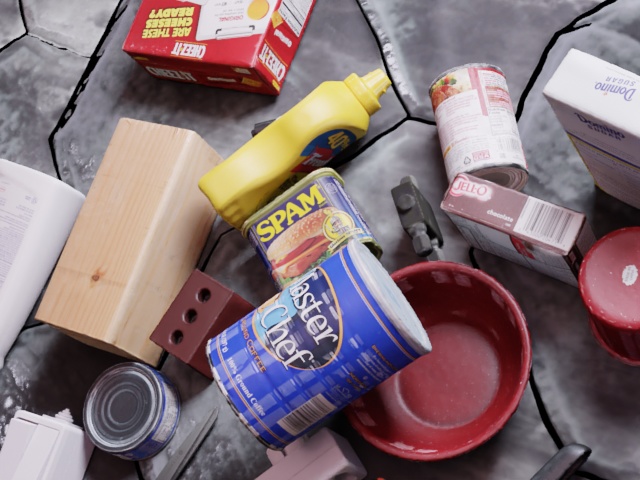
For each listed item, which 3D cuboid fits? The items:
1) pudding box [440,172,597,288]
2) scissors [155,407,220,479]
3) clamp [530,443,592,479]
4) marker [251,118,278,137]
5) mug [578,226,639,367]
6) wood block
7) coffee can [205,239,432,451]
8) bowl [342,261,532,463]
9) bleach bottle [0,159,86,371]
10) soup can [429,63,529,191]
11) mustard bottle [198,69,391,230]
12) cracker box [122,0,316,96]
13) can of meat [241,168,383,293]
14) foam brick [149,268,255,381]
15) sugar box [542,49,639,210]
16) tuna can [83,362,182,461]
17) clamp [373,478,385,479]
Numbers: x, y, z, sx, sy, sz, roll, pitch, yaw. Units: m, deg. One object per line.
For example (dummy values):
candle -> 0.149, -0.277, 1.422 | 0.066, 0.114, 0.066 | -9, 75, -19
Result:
pudding box -> 0.161, -0.007, 0.849 | 0.114, 0.090, 0.039 | 25, 82, 30
scissors -> -0.142, 0.244, 0.926 | 0.202, 0.016, 0.096 | -41, 60, 4
clamp -> 0.142, 0.235, 0.786 | 0.172, 0.039, 0.120 | -29, 54, 16
marker -> -0.010, -0.118, 1.016 | 0.121, 0.020, 0.020 | -16, 63, 18
mug -> 0.251, 0.036, 0.793 | 0.117, 0.081, 0.093 | -20, 62, 16
wood block -> -0.171, 0.001, 1.000 | 0.091, 0.090, 0.206 | 14, 75, 28
coffee can -> -0.001, 0.080, 0.813 | 0.140, 0.102, 0.103 | -35, 59, 9
bowl -> 0.095, 0.101, 0.853 | 0.162, 0.055, 0.162 | -10, 65, 21
bleach bottle -> -0.331, 0.049, 1.071 | 0.103, 0.068, 0.251 | 19, 80, 31
soup can -> 0.135, -0.090, 0.909 | 0.069, 0.068, 0.102 | -17, 63, 17
mustard bottle -> -0.016, -0.088, 0.961 | 0.191, 0.096, 0.058 | -39, 75, 4
cracker box -> -0.083, -0.261, 1.082 | 0.164, 0.072, 0.213 | 13, 76, 30
can of meat -> -0.006, 0.001, 0.943 | 0.102, 0.057, 0.084 | -35, 62, 9
foam brick -> -0.105, 0.076, 0.959 | 0.053, 0.051, 0.078 | 28, 82, 32
sugar box -> 0.234, -0.070, 0.790 | 0.093, 0.176, 0.048 | 33, 85, 32
tuna can -> -0.171, 0.155, 0.967 | 0.086, 0.033, 0.086 | -10, 65, 21
clamp -> -0.001, 0.279, 0.816 | 0.210, 0.036, 0.165 | -45, 53, -11
